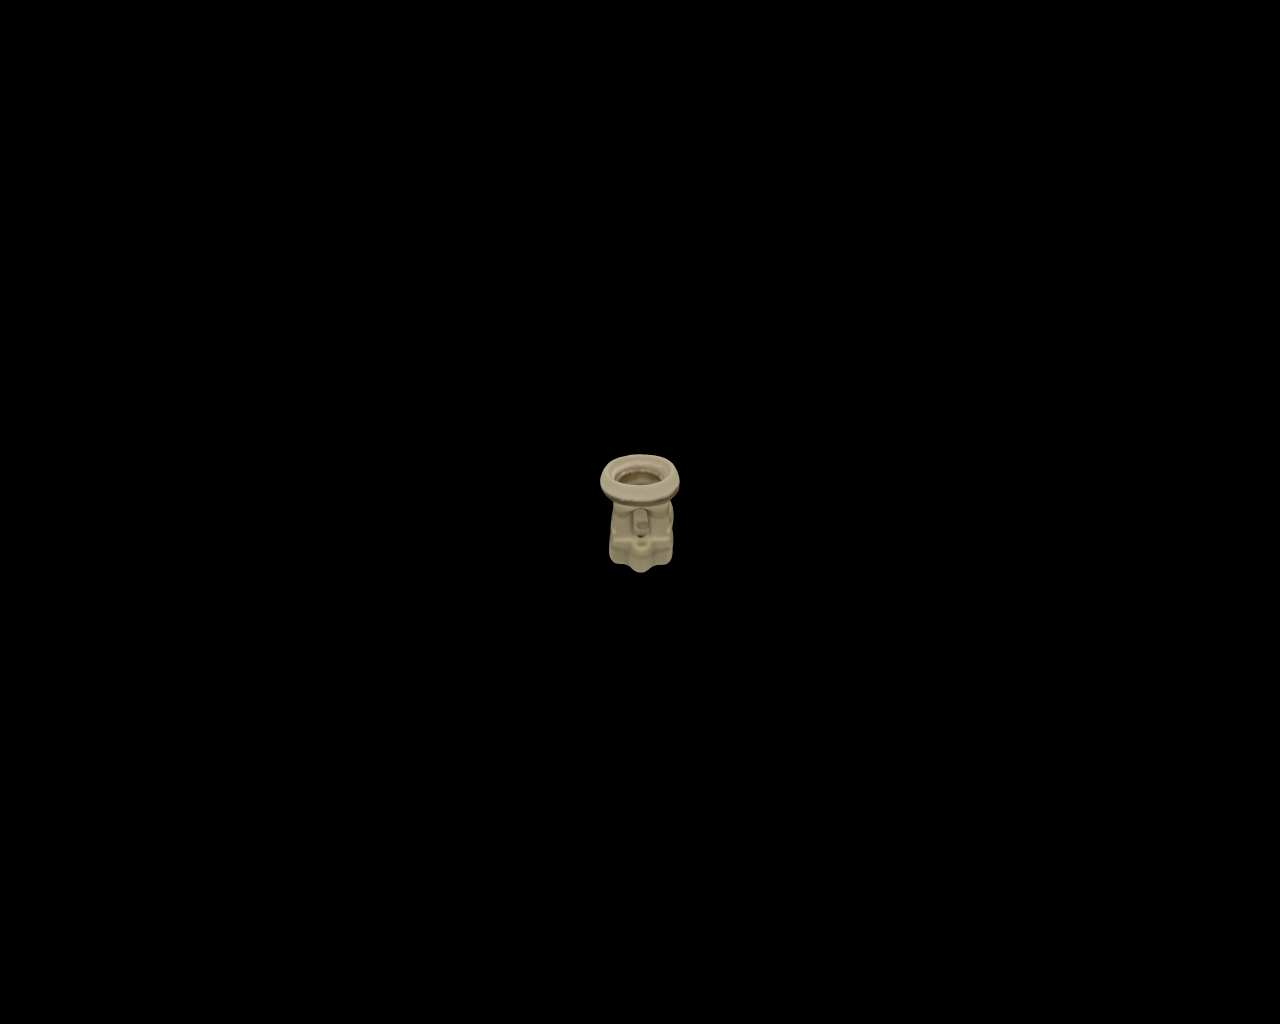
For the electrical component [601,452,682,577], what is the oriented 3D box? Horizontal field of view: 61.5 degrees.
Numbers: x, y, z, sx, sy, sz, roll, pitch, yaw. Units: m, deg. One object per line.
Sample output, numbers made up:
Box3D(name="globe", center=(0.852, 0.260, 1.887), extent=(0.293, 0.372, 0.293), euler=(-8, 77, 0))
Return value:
Box3D(name="electrical component", center=(0.001, -0.003, 0.650), extent=(0.048, 0.055, 0.066), euler=(0, 32, 0))
